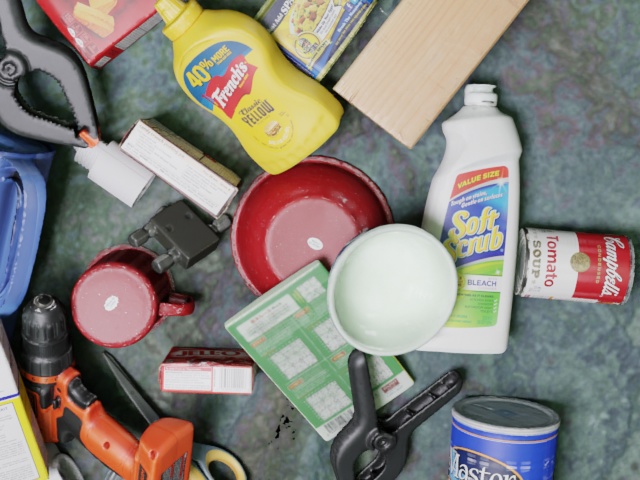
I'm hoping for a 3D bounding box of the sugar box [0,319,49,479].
[{"bbox_3d":[-0.309,0.153,0.956,0.093,0.048,0.176,-12,125,-9],"label":"sugar box"}]

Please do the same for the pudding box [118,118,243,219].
[{"bbox_3d":[-0.128,-0.068,0.993,0.113,0.090,0.039,34,96,-5],"label":"pudding box"}]

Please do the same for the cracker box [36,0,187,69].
[{"bbox_3d":[-0.176,-0.285,0.972,0.214,0.072,0.164,-37,97,4],"label":"cracker box"}]

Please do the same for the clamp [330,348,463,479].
[{"bbox_3d":[0.051,0.181,1.040,0.120,0.039,0.171,27,102,-16],"label":"clamp"}]

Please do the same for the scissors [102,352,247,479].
[{"bbox_3d":[-0.139,0.190,1.058,0.016,0.096,0.202,-43,67,41],"label":"scissors"}]

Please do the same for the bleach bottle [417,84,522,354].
[{"bbox_3d":[0.137,-0.021,1.013,0.102,0.068,0.251,2,96,0],"label":"bleach bottle"}]

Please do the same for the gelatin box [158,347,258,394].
[{"bbox_3d":[-0.106,0.124,1.028,0.089,0.073,0.030,2,97,1],"label":"gelatin box"}]

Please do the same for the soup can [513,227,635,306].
[{"bbox_3d":[0.239,0.024,1.016,0.102,0.068,0.068,5,98,0],"label":"soup can"}]

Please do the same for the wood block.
[{"bbox_3d":[0.110,-0.192,0.975,0.091,0.090,0.206,38,96,-4],"label":"wood block"}]

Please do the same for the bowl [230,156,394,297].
[{"bbox_3d":[-0.007,0.001,1.020,0.162,0.055,0.162,0,98,0],"label":"bowl"}]

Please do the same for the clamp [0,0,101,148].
[{"bbox_3d":[-0.270,-0.165,0.944,0.210,0.036,0.165,37,104,-17],"label":"clamp"}]

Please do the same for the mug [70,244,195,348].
[{"bbox_3d":[-0.177,0.057,1.015,0.117,0.081,0.093,11,98,-1],"label":"mug"}]

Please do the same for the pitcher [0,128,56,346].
[{"bbox_3d":[-0.324,0.017,0.982,0.145,0.149,0.243,11,101,-4],"label":"pitcher"}]

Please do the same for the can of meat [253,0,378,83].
[{"bbox_3d":[-0.008,-0.207,0.990,0.084,0.057,0.102,36,97,-7],"label":"can of meat"}]

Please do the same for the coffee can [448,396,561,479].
[{"bbox_3d":[0.173,0.232,1.027,0.103,0.103,0.140,3,98,0],"label":"coffee can"}]

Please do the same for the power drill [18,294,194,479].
[{"bbox_3d":[-0.202,0.153,0.977,0.188,0.057,0.184,32,137,23],"label":"power drill"}]

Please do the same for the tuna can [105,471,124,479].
[{"bbox_3d":[-0.172,0.249,1.066,0.086,0.034,0.086,0,98,0],"label":"tuna can"}]

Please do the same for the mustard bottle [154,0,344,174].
[{"bbox_3d":[-0.075,-0.151,0.969,0.096,0.058,0.191,-33,114,34],"label":"mustard bottle"}]
